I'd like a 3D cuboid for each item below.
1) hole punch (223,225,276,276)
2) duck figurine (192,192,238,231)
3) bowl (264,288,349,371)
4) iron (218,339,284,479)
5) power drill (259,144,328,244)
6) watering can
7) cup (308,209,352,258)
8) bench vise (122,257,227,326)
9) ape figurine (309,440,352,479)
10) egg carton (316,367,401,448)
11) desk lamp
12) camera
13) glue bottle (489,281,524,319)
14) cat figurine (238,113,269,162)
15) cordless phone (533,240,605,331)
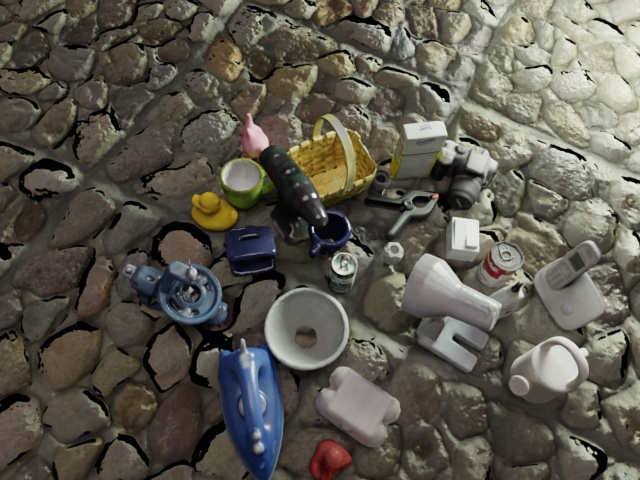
[{"bbox_3d":[-0.150,0.013,1.209,0.109,0.091,0.101,-9,65,-9],"label":"hole punch"},{"bbox_3d":[-0.232,-0.069,1.246,0.104,0.086,0.077,17,64,4],"label":"duck figurine"},{"bbox_3d":[-0.028,0.186,1.144,0.167,0.075,0.167,2,64,-4],"label":"bowl"},{"bbox_3d":[-0.121,0.308,1.039,0.119,0.141,0.258,-10,65,-9],"label":"iron"},{"bbox_3d":[-0.053,-0.078,1.196,0.076,0.208,0.229,-27,69,-16],"label":"power drill"},{"bbox_3d":[0.437,0.248,1.083,0.100,0.194,0.173,40,68,15],"label":"watering can"},{"bbox_3d":[0.011,0.004,1.224,0.091,0.095,0.118,30,66,10],"label":"cup"},{"bbox_3d":[-0.285,0.094,1.087,0.207,0.220,0.121,4,64,-2],"label":"bench vise"},{"bbox_3d":[0.020,0.397,1.034,0.078,0.092,0.076,1,64,-4],"label":"ape figurine"},{"bbox_3d":[0.072,0.318,1.090,0.150,0.069,0.107,31,66,10],"label":"egg carton"},{"bbox_3d":[0.251,0.139,1.111,0.203,0.213,0.118,31,66,11],"label":"desk lamp"},{"bbox_3d":[0.327,-0.149,1.320,0.143,0.101,0.137,23,65,7],"label":"camera"},{"bbox_3d":[0.373,0.119,1.153,0.078,0.173,0.037,-14,66,-11],"label":"glue bottle"},{"bbox_3d":[-0.153,-0.231,1.313,0.067,0.118,0.127,-10,65,-9],"label":"cat figurine"},{"bbox_3d":[0.531,0.092,1.172,0.094,0.185,0.147,-21,67,-14],"label":"cordless phone"}]
